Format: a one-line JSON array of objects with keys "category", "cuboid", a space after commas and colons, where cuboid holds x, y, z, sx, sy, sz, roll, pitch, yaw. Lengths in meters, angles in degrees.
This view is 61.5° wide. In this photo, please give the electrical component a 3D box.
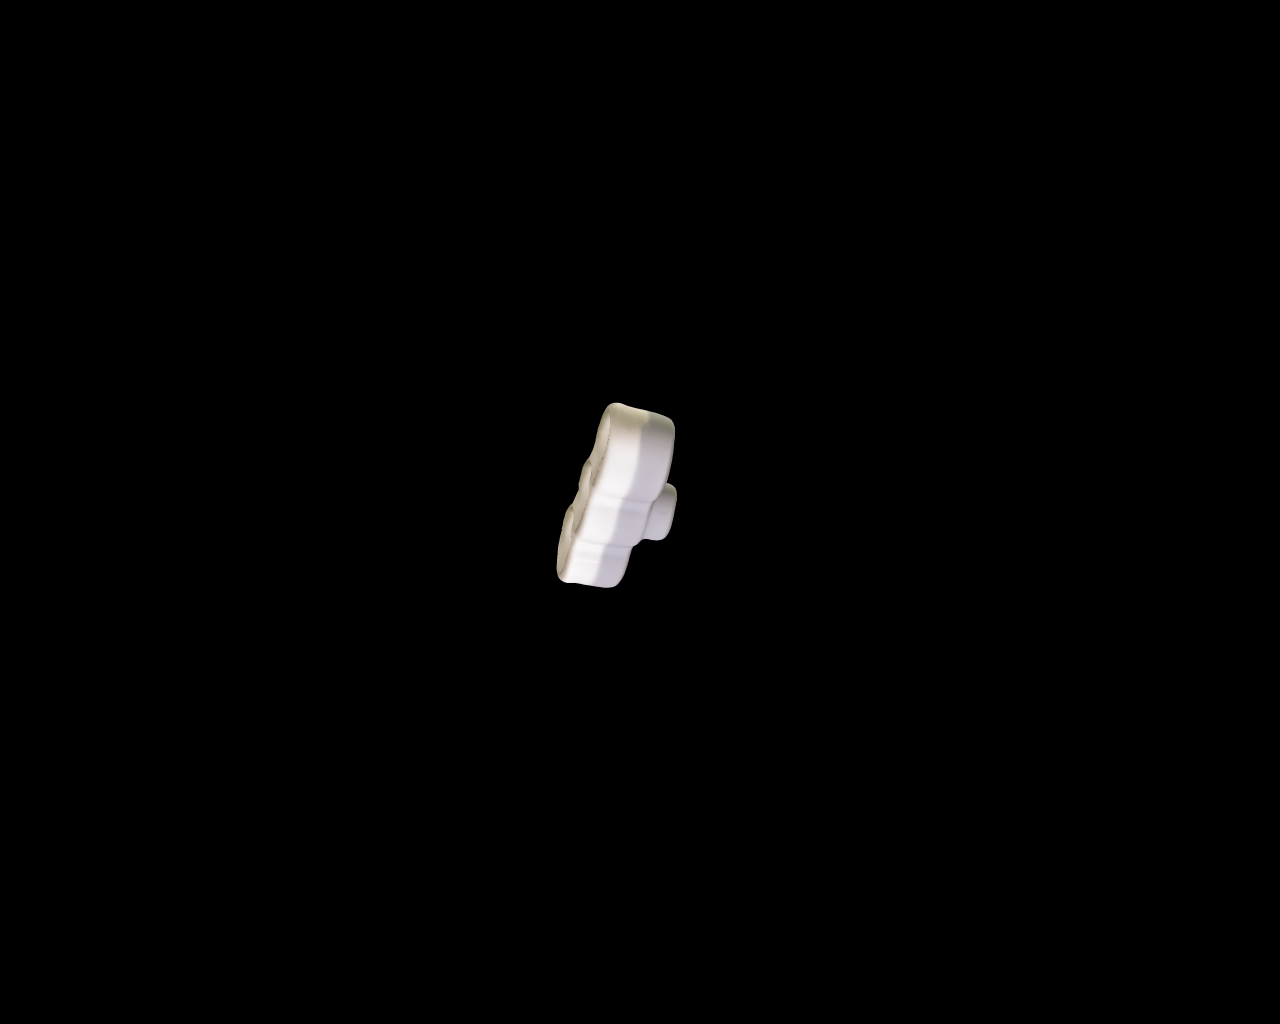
[{"category": "electrical component", "cuboid": [0.001, -0.003, 0.650, 0.074, 0.052, 0.138, 11, -43, -12]}]
